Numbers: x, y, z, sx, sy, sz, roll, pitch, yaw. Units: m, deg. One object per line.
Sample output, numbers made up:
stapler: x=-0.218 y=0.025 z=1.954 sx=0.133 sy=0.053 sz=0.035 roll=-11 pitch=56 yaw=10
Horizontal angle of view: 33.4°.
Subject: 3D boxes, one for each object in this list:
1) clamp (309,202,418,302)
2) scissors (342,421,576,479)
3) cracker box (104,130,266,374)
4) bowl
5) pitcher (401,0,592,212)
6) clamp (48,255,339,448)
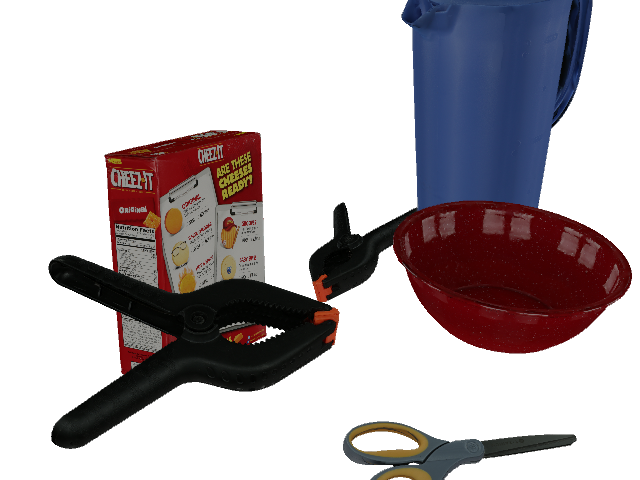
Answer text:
clamp: x=0.048 y=0.009 z=1.223 sx=0.120 sy=0.039 sz=0.171 roll=-6 pitch=35 yaw=29
scissors: x=0.118 y=0.189 z=0.879 sx=0.201 sy=0.016 sz=0.096 roll=6 pitch=43 yaw=-2
cracker box: x=-0.125 y=0.011 z=1.025 sx=0.072 sy=0.214 sz=0.163 roll=6 pitch=16 yaw=30
bowl: x=0.128 y=0.030 z=0.737 sx=0.162 sy=0.055 sz=0.162 roll=4 pitch=28 yaw=-2
pitcher: x=0.151 y=-0.118 z=0.928 sx=0.149 sy=0.243 sz=0.145 roll=6 pitch=33 yaw=12
clamp: x=-0.093 y=0.060 z=0.753 sx=0.209 sy=0.036 sz=0.165 roll=-8 pitch=46 yaw=-17
